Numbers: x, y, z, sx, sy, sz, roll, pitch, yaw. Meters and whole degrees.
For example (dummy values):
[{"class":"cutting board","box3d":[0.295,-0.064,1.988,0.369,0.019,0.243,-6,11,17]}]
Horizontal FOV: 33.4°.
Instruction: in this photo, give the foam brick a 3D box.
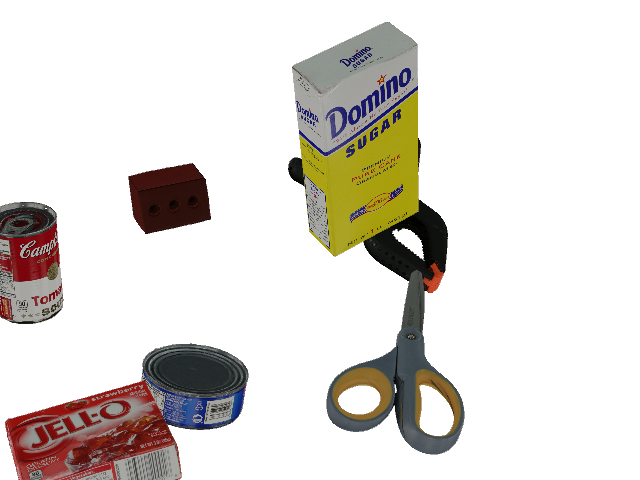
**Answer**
[{"class":"foam brick","box3d":[-0.168,-0.047,1.185,0.078,0.053,0.051,-14,29,-16]}]

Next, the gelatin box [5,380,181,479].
[{"class":"gelatin box","box3d":[-0.135,0.122,0.628,0.089,0.030,0.073,-14,27,-19]}]

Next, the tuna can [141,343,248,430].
[{"class":"tuna can","box3d":[-0.103,0.118,0.864,0.086,0.034,0.086,9,20,-4]}]

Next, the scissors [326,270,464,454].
[{"class":"scissors","box3d":[0.044,0.075,0.731,0.096,0.016,0.202,1,30,-9]}]

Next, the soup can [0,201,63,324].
[{"class":"soup can","box3d":[-0.290,0.023,1.047,0.068,0.102,0.068,2,29,-1]}]

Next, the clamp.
[{"class":"clamp","box3d":[0.066,-0.031,1.151,0.164,0.210,0.036,-9,-36,-18]}]

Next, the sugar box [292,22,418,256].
[{"class":"sugar box","box3d":[0.032,-0.077,0.853,0.093,0.176,0.048,-29,52,-20]}]
